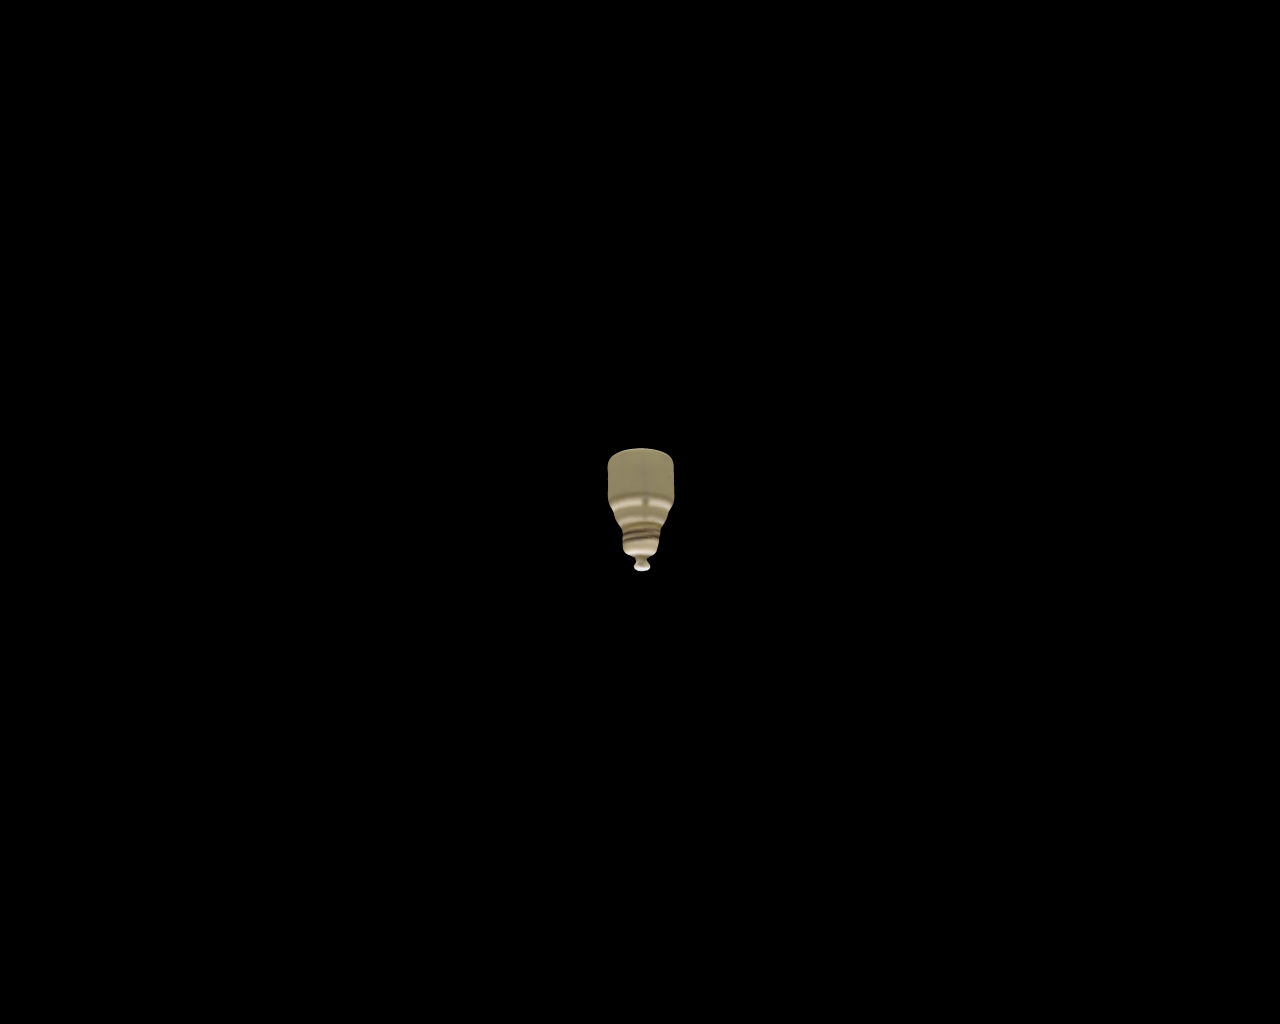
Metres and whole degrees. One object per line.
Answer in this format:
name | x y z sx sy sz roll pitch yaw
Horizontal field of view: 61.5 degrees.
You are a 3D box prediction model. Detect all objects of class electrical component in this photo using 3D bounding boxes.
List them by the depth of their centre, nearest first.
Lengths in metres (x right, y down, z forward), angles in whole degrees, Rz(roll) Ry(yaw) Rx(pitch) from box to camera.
electrical component | 0.001 -0.003 0.650 0.040 0.078 0.040 0 -16 0
